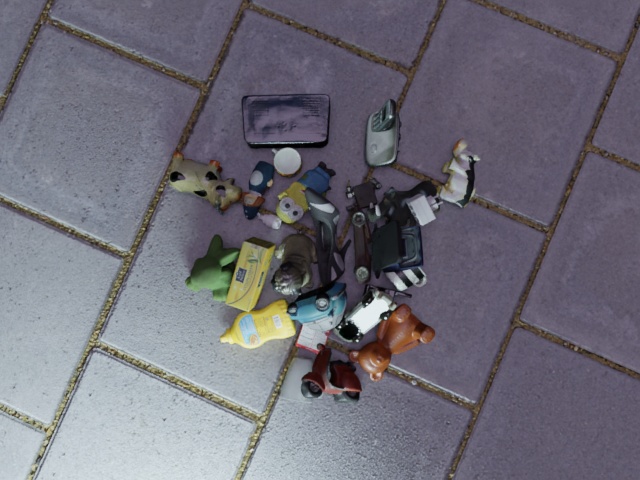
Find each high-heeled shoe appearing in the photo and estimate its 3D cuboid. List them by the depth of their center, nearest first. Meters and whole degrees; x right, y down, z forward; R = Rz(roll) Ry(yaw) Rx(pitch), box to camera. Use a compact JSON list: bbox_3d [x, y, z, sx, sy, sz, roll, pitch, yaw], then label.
[{"bbox_3d":[-0.003,-0.004,1.338,0.145,0.086,0.248,-54,127,-21],"label":"high-heeled shoe"}]

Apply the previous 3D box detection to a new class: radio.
[{"bbox_3d":[-0.087,-0.308,1.405,0.230,0.073,0.131,-1,88,3],"label":"radio"}]

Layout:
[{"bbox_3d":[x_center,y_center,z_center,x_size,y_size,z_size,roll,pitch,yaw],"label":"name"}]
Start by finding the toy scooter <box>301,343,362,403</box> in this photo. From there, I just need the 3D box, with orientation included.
[{"bbox_3d":[0.031,0.332,1.344,0.184,0.075,0.135,20,60,-34],"label":"toy scooter"}]

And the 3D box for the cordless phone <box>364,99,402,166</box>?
[{"bbox_3d":[0.167,-0.264,1.339,0.089,0.184,0.146,4,87,-3],"label":"cordless phone"}]

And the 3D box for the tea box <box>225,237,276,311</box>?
[{"bbox_3d":[-0.174,0.084,1.359,0.068,0.098,0.169,19,100,4],"label":"tea box"}]

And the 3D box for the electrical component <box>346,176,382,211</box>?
[{"bbox_3d":[0.112,-0.123,1.401,0.102,0.045,0.078,-12,85,1],"label":"electrical component"}]

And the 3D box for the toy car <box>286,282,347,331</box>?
[{"bbox_3d":[0.002,0.174,1.328,0.162,0.109,0.103,-23,96,22],"label":"toy car"}]

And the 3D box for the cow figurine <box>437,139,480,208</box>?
[{"bbox_3d":[0.368,-0.172,1.385,0.098,0.068,0.167,20,91,-3],"label":"cow figurine"}]

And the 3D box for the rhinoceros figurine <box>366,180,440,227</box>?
[{"bbox_3d":[0.213,-0.087,1.368,0.190,0.073,0.112,-24,105,-2],"label":"rhinoceros figurine"}]

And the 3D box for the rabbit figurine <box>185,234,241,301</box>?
[{"bbox_3d":[-0.261,0.076,1.338,0.121,0.170,0.159,33,89,3],"label":"rabbit figurine"}]

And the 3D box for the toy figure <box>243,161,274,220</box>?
[{"bbox_3d":[-0.167,-0.128,1.405,0.057,0.064,0.154,23,85,-38],"label":"toy figure"}]

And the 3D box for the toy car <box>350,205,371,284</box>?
[{"bbox_3d":[0.106,0.011,1.367,0.053,0.089,0.202,-3,90,5],"label":"toy car"}]

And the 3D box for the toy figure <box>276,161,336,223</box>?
[{"bbox_3d":[-0.037,-0.118,1.389,0.082,0.089,0.180,38,80,14],"label":"toy figure"}]

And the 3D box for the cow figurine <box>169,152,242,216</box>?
[{"bbox_3d":[-0.297,-0.143,1.395,0.195,0.085,0.127,14,81,0],"label":"cow figurine"}]

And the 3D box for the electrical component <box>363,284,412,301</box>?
[{"bbox_3d":[0.170,0.146,1.371,0.119,0.075,0.047,15,86,0],"label":"electrical component"}]

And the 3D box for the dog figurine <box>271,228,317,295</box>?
[{"bbox_3d":[-0.062,0.049,1.324,0.121,0.190,0.172,-5,85,1],"label":"dog figurine"}]

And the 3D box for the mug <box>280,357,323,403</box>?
[{"bbox_3d":[-0.040,0.354,1.363,0.110,0.081,0.107,9,78,-2],"label":"mug"}]

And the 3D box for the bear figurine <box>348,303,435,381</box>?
[{"bbox_3d":[0.172,0.258,1.338,0.196,0.132,0.120,-44,90,-7],"label":"bear figurine"}]

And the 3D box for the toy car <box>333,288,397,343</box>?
[{"bbox_3d":[0.108,0.189,1.331,0.073,0.056,0.201,38,126,-8],"label":"toy car"}]

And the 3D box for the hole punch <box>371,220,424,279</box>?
[{"bbox_3d":[0.188,0.020,1.316,0.092,0.116,0.142,7,72,-32],"label":"hole punch"}]
